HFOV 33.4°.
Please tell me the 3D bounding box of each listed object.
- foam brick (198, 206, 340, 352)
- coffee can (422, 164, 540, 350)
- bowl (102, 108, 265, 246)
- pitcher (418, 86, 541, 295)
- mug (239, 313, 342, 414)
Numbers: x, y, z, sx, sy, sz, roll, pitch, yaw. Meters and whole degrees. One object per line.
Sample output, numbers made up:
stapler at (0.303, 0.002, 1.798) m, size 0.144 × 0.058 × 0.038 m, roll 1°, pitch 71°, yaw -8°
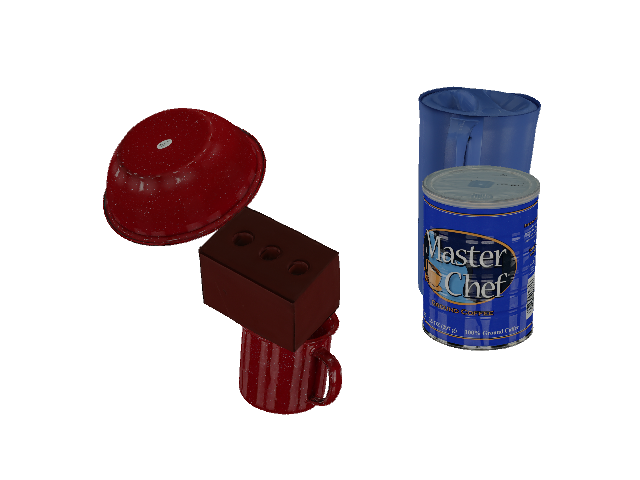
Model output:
foam brick at (-0.033, 0.025, 0.692) m, size 0.078 × 0.051 × 0.052 m, roll 26°, pitch 49°, yaw 23°
coffee can at (0.143, 0.014, 0.961) m, size 0.103 × 0.140 × 0.103 m, roll -2°, pitch 21°, yaw 1°
bowl at (-0.135, -0.072, 0.985) m, size 0.162 × 0.162 × 0.055 m, roll 0°, pitch -41°, yaw 19°
pitcher at (0.167, -0.044, 1.205) m, size 0.149 × 0.243 × 0.145 m, roll -9°, pitch 24°, yaw -24°
mug at (-0.024, 0.110, 0.979) m, size 0.117 × 0.081 × 0.093 m, roll 26°, pitch 31°, yaw 37°
